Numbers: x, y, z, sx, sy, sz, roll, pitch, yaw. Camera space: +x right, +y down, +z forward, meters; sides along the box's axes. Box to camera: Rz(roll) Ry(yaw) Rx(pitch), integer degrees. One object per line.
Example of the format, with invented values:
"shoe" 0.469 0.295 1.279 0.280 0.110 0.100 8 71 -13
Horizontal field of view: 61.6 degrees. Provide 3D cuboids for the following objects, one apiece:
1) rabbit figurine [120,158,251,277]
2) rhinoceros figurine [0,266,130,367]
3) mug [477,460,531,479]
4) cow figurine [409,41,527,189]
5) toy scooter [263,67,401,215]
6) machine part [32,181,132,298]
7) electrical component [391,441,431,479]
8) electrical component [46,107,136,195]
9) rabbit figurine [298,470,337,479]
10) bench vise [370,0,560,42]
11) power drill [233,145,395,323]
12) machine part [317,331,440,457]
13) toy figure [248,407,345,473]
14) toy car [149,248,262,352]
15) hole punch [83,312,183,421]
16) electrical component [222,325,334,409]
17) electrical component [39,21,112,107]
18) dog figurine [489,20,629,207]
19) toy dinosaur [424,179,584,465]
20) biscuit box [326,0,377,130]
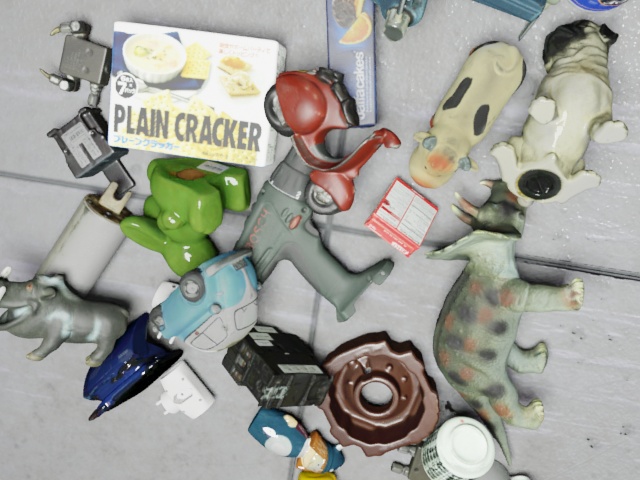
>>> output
"rabbit figurine" -0.186 -0.016 0.726 0.159 0.121 0.170 13 120 9
"rhinoceros figurine" -0.355 0.100 0.717 0.190 0.073 0.112 21 110 -26
"mug" 0.252 0.372 0.758 0.110 0.107 0.080 -10 101 10
"cow figurine" 0.177 -0.148 0.654 0.085 0.127 0.195 33 100 2
"toy scooter" 0.019 -0.128 0.632 0.135 0.075 0.183 -22 92 33
"machine part" -0.341 0.022 0.768 0.079 0.079 0.243 36 102 -2
"electrical component" 0.157 0.336 0.804 0.094 0.021 0.063 14 103 2
"electrical component" -0.313 -0.117 0.753 0.075 0.048 0.119 -27 96 11
"rabbit figurine" 0.040 0.441 0.794 0.173 0.122 0.162 8 96 -15
"bench vise" 0.163 -0.304 0.608 0.241 0.129 0.223 20 66 -8
"power drill" -0.001 -0.002 0.726 0.207 0.086 0.232 37 104 -6
"machine part" 0.081 0.219 0.773 0.179 0.056 0.179 1 101 7
"toy figure" -0.033 0.305 0.803 0.154 0.058 0.064 31 141 -2
"toy car" -0.136 0.090 0.686 0.161 0.109 0.103 -42 82 27
"hole punch" -0.280 0.177 0.777 0.142 0.116 0.092 -39 87 11
"electrical component" -0.064 0.170 0.739 0.115 0.134 0.058 17 103 -42
"electrical component" -0.328 -0.243 0.730 0.078 0.045 0.102 25 103 2
"dog figurine" 0.287 -0.152 0.649 0.121 0.190 0.172 28 141 -2
"toy dinosaur" 0.218 0.121 0.713 0.192 0.131 0.404 14 107 16
"biscuit box" 0.041 -0.244 0.683 0.063 0.059 0.202 -1 101 6
